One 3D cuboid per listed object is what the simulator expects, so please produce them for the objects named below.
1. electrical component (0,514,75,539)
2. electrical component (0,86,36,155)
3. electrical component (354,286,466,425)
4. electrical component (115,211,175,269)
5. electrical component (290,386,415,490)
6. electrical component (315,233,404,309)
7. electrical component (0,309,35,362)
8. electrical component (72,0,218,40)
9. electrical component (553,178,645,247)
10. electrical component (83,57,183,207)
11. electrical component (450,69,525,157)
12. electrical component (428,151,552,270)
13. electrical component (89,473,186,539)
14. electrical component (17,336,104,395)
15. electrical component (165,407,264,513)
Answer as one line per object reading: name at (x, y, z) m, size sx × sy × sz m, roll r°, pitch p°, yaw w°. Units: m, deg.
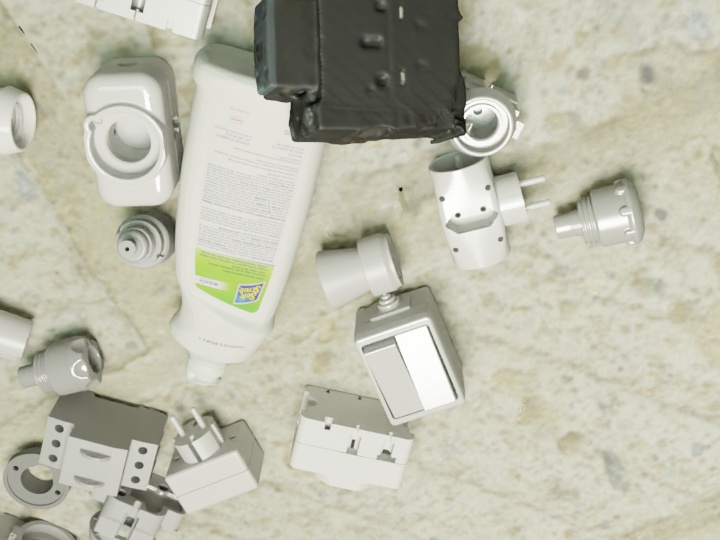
electrical component at (-0.236, 0.288, 0.900) m, size 0.186 × 0.105 × 0.060 m, roll 27°, pitch 112°, yaw -10°
electrical component at (-0.263, -0.106, 0.758) m, size 0.055 × 0.048 × 0.066 m, roll 7°, pitch 114°, yaw 7°
electrical component at (0.036, 0.061, 0.814) m, size 0.062 × 0.061 × 0.096 m, roll -19°, pitch 112°, yaw 10°
electrical component at (-0.158, -0.020, 0.778) m, size 0.040 × 0.078 × 0.040 m, roll 1°, pitch 99°, yaw 4°
electrical component at (-0.007, 0.136, 0.855) m, size 0.089 × 0.050 × 0.055 m, roll 12°, pitch 114°, yaw -3°
electrical component at (0.000, 0.000, 0.796) m, size 0.055 × 0.045 × 0.045 m, roll -17°, pitch 113°, yaw 9°
electrical component at (-0.280, 0.049, 0.831) m, size 0.046 × 0.040 × 0.040 m, roll 19°, pitch 114°, yaw -12°
electrical component at (-0.137, -0.196, 0.710) m, size 0.089 × 0.050 × 0.055 m, roll 17°, pitch 114°, yaw -6°
electrical component at (0.172, -0.037, 0.775) m, size 0.062 × 0.048 × 0.048 m, roll -12°, pitch 113°, yaw 15°
electrical component at (-0.158, -0.095, 0.751) m, size 0.054 × 0.059 × 0.095 m, roll -2°, pitch 114°, yaw 3°
electrical component at (0.082, -0.106, 0.740) m, size 0.066 × 0.055 × 0.048 m, roll 24°, pitch 113°, yaw -9°
electrical component at (0.097, -0.048, 0.772) m, size 0.079 × 0.043 × 0.077 m, roll -14°, pitch 113°, yaw 8°
electrical component at (-0.189, 0.203, 0.887) m, size 0.078 × 0.058 × 0.057 m, roll 24°, pitch 110°, yaw -9°
electrical component at (-0.236, 0.077, 0.840) m, size 0.062 × 0.043 × 0.043 m, roll -14°, pitch 113°, yaw 9°
electrical component at (-0.125, 0.144, 0.863) m, size 0.066 × 0.047 × 0.076 m, roll -23°, pitch 112°, yaw 11°
